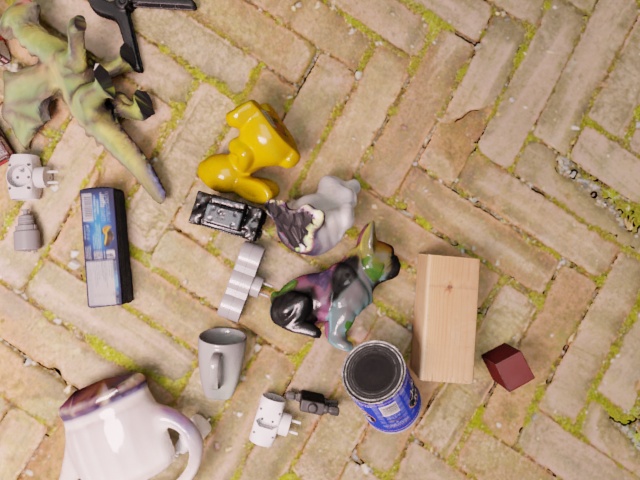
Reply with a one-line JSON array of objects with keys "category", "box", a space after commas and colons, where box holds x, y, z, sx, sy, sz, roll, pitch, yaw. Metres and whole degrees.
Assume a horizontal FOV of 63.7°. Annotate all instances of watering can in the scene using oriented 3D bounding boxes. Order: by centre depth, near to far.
[{"category": "watering can", "box": [-0.364, 0.354, 0.848, 0.347, 0.104, 0.225, -23, 87, 5]}]

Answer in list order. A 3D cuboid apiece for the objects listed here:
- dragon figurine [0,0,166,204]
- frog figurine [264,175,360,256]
[{"category": "dragon figurine", "box": [-0.433, -0.230, 0.893, 0.242, 0.123, 0.408, -14, 97, 17]}, {"category": "frog figurine", "box": [0.003, -0.045, 0.885, 0.136, 0.161, 0.122, -9, 102, 39]}]
